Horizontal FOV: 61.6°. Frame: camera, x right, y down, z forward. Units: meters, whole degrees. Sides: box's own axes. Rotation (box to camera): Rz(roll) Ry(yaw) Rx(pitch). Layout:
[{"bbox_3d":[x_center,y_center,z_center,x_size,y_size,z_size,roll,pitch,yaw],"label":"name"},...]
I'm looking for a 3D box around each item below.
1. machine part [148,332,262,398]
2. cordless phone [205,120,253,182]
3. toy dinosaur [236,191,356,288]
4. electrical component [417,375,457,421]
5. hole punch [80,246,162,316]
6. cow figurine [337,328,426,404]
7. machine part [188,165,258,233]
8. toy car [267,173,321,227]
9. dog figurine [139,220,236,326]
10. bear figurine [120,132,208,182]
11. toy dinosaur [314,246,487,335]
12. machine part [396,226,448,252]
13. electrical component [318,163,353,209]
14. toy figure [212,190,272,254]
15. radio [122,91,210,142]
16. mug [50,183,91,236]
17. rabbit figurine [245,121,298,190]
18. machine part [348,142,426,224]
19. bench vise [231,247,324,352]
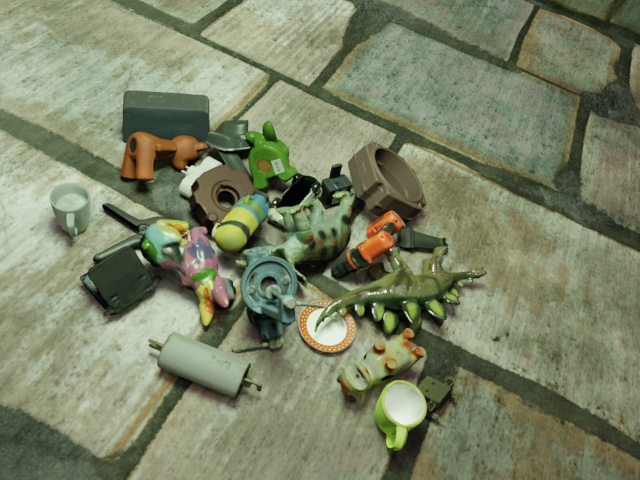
[{"bbox_3d":[-0.228,0.246,1.062,0.243,0.079,0.079,22,50,4],"label":"machine part"},{"bbox_3d":[-0.209,-0.226,1.451,0.184,0.089,0.146,59,30,4],"label":"cordless phone"},{"bbox_3d":[-0.002,-0.005,1.296,0.405,0.131,0.192,-18,101,-40],"label":"toy dinosaur"},{"bbox_3d":[0.244,0.334,1.140,0.078,0.045,0.102,14,40,35],"label":"electrical component"},{"bbox_3d":[-0.430,0.087,1.142,0.142,0.092,0.115,-39,107,-37],"label":"hole punch"},{"bbox_3d":[0.117,0.266,1.123,0.195,0.127,0.085,-14,57,-41],"label":"cow figurine"},{"bbox_3d":[-0.231,-0.100,1.319,0.179,0.056,0.179,11,64,-23],"label":"machine part"},{"bbox_3d":[-0.064,-0.107,1.403,0.074,0.056,0.202,25,49,13],"label":"toy car"},{"bbox_3d":[-0.274,0.072,1.150,0.191,0.108,0.219,14,39,-53],"label":"dog figurine"},{"bbox_3d":[-0.395,-0.211,1.379,0.120,0.131,0.196,12,7,40],"label":"bear figurine"},{"bbox_3d":[0.193,0.120,1.257,0.471,0.105,0.199,-7,57,-17],"label":"toy dinosaur"},{"bbox_3d":[0.268,0.003,1.411,0.139,0.039,0.084,12,45,-3],"label":"machine part"},{"bbox_3d":[0.044,-0.143,1.417,0.075,0.119,0.048,-16,58,-28],"label":"electrical component"},{"bbox_3d":[-0.176,-0.045,1.234,0.082,0.089,0.180,49,55,-13],"label":"toy figure"},{"bbox_3d":[-0.409,-0.324,1.435,0.230,0.131,0.073,-2,54,-15],"label":"radio"},{"bbox_3d":[-0.550,-0.055,1.201,0.081,0.107,0.110,-10,59,-21],"label":"mug"},{"bbox_3d":[-0.137,-0.227,1.431,0.159,0.121,0.170,61,16,-15],"label":"rabbit figurine"},{"bbox_3d":[0.181,-0.153,1.430,0.201,0.087,0.201,22,42,-36],"label":"machine part"},{"bbox_3d":[-0.097,0.129,1.082,0.129,0.241,0.223,-1,95,-24],"label":"bench vise"}]
